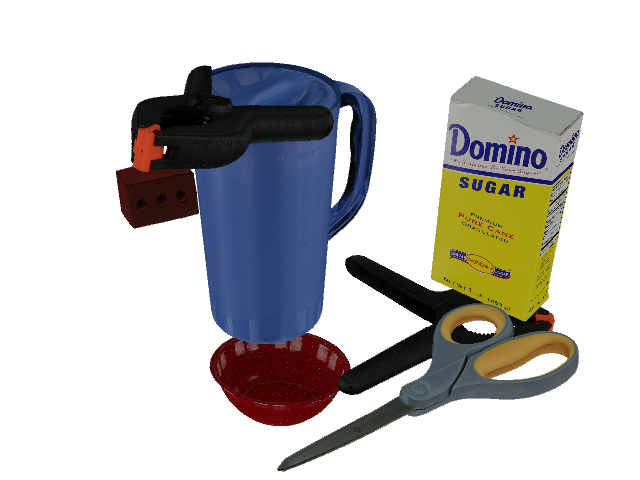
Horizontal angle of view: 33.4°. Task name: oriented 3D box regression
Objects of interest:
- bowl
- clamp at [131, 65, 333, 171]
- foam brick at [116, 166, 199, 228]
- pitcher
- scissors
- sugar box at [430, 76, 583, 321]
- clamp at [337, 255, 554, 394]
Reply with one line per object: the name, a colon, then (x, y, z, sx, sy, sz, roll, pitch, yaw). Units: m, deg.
bowl: (-0.047, 0.165, 1.231, 0.162, 0.055, 0.162, 2, 26, -1)
clamp: (-0.082, -0.086, 0.740, 0.120, 0.039, 0.171, 20, 23, 30)
foam brick: (-0.181, -0.053, 1.181, 0.078, 0.053, 0.051, -14, 29, -17)
pitcher: (-0.040, -0.032, 0.974, 0.149, 0.243, 0.144, 11, 33, 16)
scissors: (0.055, 0.079, 0.627, 0.201, 0.016, 0.096, -12, 31, -18)
sugar box: (0.140, -0.030, 0.826, 0.093, 0.176, 0.048, 24, 45, 28)
clamp: (0.115, 0.087, 1.018, 0.210, 0.164, 0.036, 6, -42, 9)
